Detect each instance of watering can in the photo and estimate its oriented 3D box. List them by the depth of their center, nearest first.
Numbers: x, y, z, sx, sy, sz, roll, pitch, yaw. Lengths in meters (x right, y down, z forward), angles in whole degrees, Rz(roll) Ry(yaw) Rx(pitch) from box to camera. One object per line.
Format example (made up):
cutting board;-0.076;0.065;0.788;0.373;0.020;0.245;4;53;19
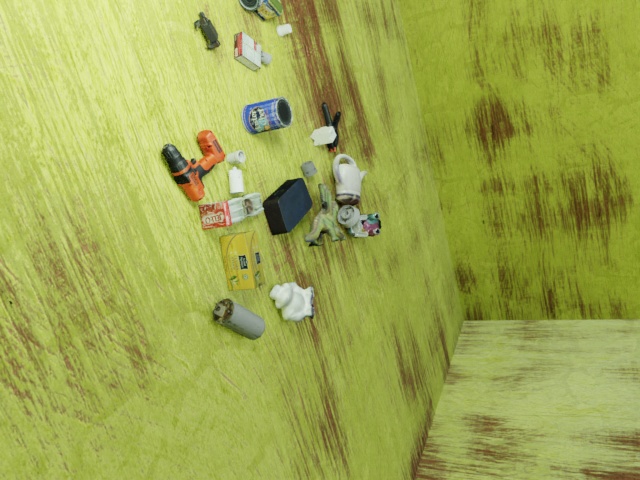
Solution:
watering can;0.145;-0.260;2.324;0.346;0.103;0.226;16;71;-60

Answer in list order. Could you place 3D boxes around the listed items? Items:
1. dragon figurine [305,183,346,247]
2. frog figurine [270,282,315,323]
dragon figurine;0.006;-0.101;2.007;0.409;0.122;0.244;12;70;-73
frog figurine;-0.107;0.213;1.785;0.159;0.122;0.138;11;81;-24
